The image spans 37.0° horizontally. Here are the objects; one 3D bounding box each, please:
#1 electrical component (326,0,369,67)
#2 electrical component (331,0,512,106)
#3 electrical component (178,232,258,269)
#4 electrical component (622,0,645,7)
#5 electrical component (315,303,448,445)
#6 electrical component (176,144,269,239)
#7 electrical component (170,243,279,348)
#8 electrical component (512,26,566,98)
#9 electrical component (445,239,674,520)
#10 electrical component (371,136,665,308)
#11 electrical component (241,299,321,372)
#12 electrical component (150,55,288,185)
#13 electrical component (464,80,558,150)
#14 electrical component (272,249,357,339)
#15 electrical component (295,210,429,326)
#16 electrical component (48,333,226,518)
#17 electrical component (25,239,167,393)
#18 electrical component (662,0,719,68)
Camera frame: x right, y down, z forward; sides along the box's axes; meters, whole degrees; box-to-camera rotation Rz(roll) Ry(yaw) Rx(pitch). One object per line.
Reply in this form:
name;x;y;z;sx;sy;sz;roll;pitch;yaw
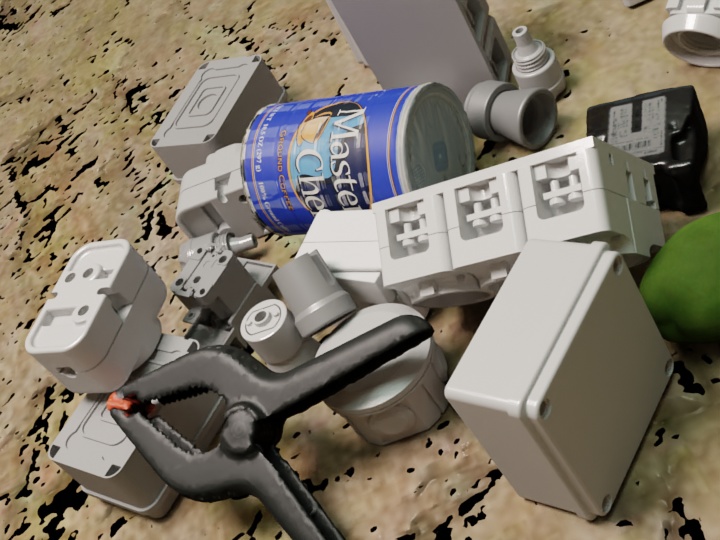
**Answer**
electrical component;0.012;-0.255;0.945;0.056;0.108;0.108;-10;46;23
electrical component;0.048;-0.191;0.824;0.089;0.150;0.061;-10;47;27
electrical component;-0.110;-0.014;0.847;0.061;0.035;0.035;-18;43;15
electrical component;0.240;-0.275;0.850;0.109;0.056;0.108;-22;41;14
electrical component;0.015;0.065;0.672;0.080;0.051;0.080;-19;42;18
electrical component;-0.097;-0.062;0.870;0.095;0.053;0.059;-19;43;18
electrical component;-0.101;0.018;0.787;0.042;0.063;0.081;10;58;37
electrical component;0.129;-0.155;0.802;0.035;0.061;0.035;-19;42;18
electrical component;0.109;0.057;0.572;0.056;0.108;0.108;8;55;42
electrical component;0.096;-0.022;0.650;0.150;0.089;0.061;-15;75;35
electrical component;-0.051;0.051;0.719;0.044;0.065;0.044;-19;43;18
electrical component;-0.121;-0.129;0.949;0.078;0.057;0.113;0;51;34
electrical component;0.110;-0.115;0.789;0.055;0.045;0.045;20;63;45
electrical component;-0.030;0.015;0.692;0.040;0.046;0.040;-31;-5;-3
electrical component;0.000;0.000;0.737;0.096;0.061;0.061;0;51;34
electrical component;-0.146;0.104;0.737;0.078;0.057;0.113;7;55;38
electrical component;-0.175;0.034;0.732;0.054;0.059;0.095;-5;48;30
electrical component;0.243;-0.178;0.744;0.058;0.078;0.057;12;77;41
